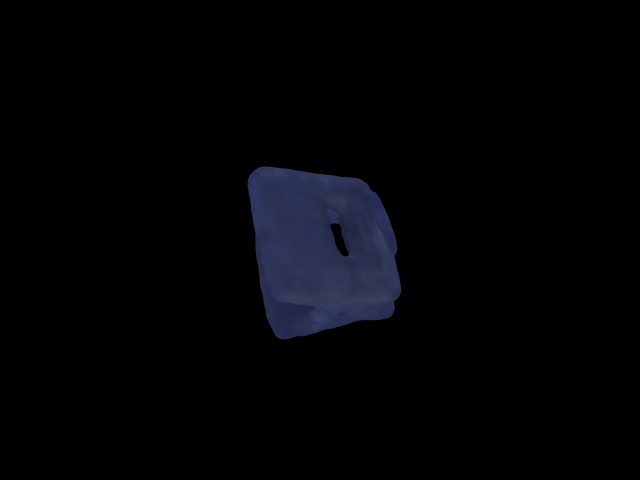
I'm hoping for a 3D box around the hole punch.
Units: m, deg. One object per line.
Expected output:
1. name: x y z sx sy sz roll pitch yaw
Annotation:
1. hole punch: 0.004 0.001 0.400 0.101 0.091 0.108 -11 60 -6
